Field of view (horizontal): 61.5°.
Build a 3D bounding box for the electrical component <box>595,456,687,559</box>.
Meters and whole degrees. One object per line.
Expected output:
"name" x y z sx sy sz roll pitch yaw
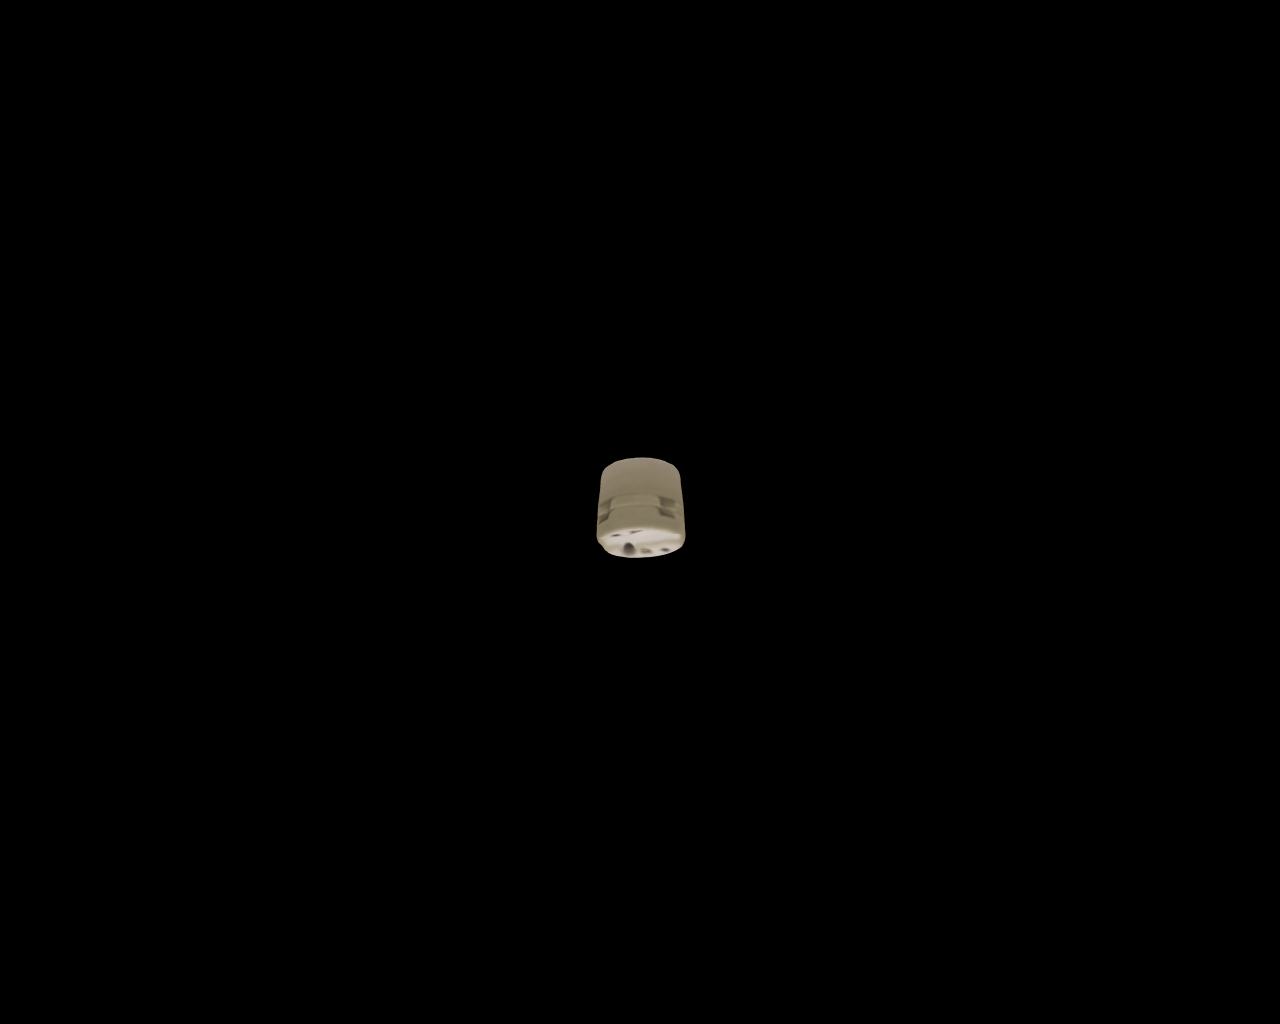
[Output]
"electrical component" 0.001 -0.003 0.650 0.055 0.047 0.055 0 -22 0
